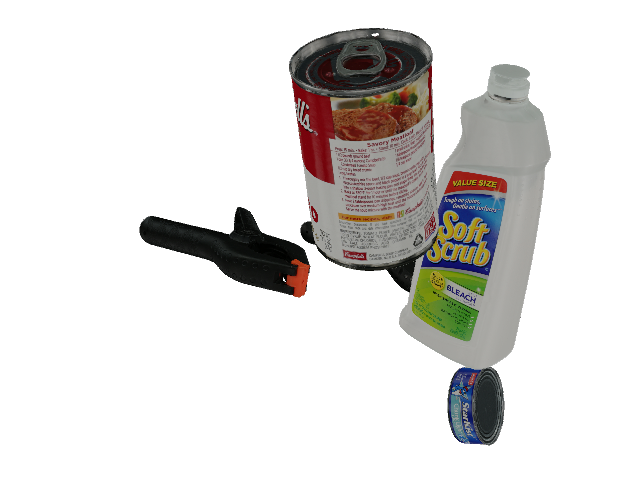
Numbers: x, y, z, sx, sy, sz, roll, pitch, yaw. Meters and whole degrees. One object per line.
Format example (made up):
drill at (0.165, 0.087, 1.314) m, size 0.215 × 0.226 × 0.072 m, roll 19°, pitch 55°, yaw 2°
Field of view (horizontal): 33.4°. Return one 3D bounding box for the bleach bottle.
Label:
bleach bottle at (0.127, -0.022, 0.861) m, size 0.103 × 0.251 × 0.067 m, roll 30°, pitch 39°, yaw 35°

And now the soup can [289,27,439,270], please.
soup can at (0.024, -0.045, 0.529) m, size 0.068 × 0.102 × 0.068 m, roll -5°, pitch 35°, yaw 3°

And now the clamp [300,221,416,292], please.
clamp at (0.089, 0.014, 1.245) m, size 0.164 × 0.036 × 0.210 m, roll -22°, pitch 52°, yaw -39°

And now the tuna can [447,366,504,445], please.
tuna can at (0.172, 0.182, 1.179) m, size 0.034 × 0.086 × 0.086 m, roll -3°, pitch -2°, yaw 31°

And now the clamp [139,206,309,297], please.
clamp at (-0.064, 0.006, 0.946) m, size 0.172 × 0.039 × 0.120 m, roll 24°, pitch 29°, yaw 34°
